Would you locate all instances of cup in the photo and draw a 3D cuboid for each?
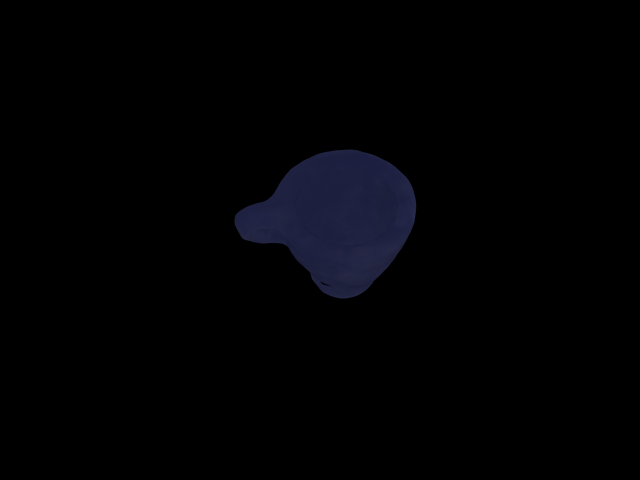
[{"bbox_3d":[0.004,0.001,0.400,0.118,0.095,0.091,-8,56,-5],"label":"cup"}]
